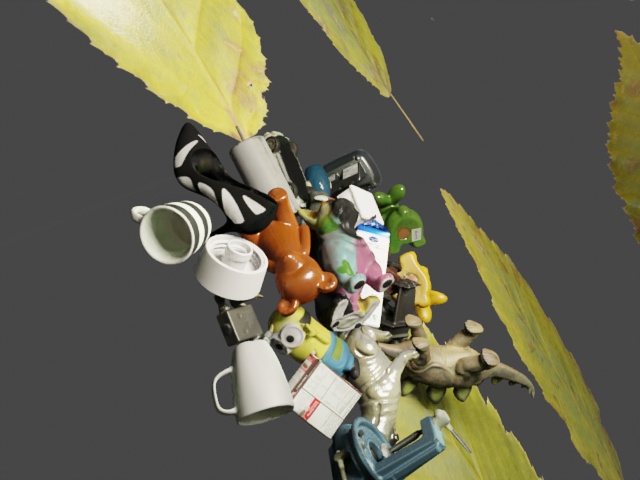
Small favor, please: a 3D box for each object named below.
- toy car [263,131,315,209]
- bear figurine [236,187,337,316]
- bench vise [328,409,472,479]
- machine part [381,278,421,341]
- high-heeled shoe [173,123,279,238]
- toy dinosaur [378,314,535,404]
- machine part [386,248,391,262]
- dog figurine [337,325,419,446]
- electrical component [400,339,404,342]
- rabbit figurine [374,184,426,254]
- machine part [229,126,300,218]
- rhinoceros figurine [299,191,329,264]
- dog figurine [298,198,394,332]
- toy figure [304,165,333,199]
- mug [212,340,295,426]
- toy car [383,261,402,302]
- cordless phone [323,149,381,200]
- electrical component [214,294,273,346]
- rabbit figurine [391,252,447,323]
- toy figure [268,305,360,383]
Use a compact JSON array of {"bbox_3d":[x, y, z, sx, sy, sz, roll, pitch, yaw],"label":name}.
[{"bbox_3d":[-0.069,-0.144,1.150,0.073,0.056,0.202,2,60,-50],"label":"toy car"},{"bbox_3d":[-0.063,0.021,0.896,0.131,0.120,0.196,62,-2,-36],"label":"bear figurine"},{"bbox_3d":[0.095,0.338,0.790,0.128,0.240,0.224,48,14,-15],"label":"bench vise"},{"bbox_3d":[0.176,0.152,1.162,0.084,0.039,0.138,7,99,-32],"label":"machine part"},{"bbox_3d":[-0.156,-0.115,0.885,0.086,0.145,0.249,4,62,-58],"label":"high-heeled shoe"},{"bbox_3d":[0.286,0.266,1.147,0.471,0.198,0.105,14,43,-10],"label":"toy dinosaur"},{"bbox_3d":[0.097,0.000,1.281,0.179,0.056,0.179,38,34,-32],"label":"machine part"},{"bbox_3d":[0.080,0.267,0.976,0.172,0.121,0.190,25,51,4],"label":"dog figurine"},{"bbox_3d":[0.198,0.257,1.238,0.063,0.021,0.094,51,29,-17],"label":"electrical component"},{"bbox_3d":[0.188,-0.064,1.432,0.170,0.121,0.158,-122,-168,-57],"label":"rabbit figurine"},{"bbox_3d":[-0.105,-0.110,1.036,0.243,0.079,0.079,62,28,4],"label":"machine part"},{"bbox_3d":[-0.002,-0.003,1.076,0.112,0.073,0.190,13,72,-34],"label":"rhinoceros figurine"},{"bbox_3d":[0.028,0.033,0.979,0.108,0.191,0.219,1,43,-36],"label":"dog figurine"},{"bbox_3d":[0.006,-0.096,1.222,0.057,0.064,0.154,98,-22,-73],"label":"toy figure"},{"bbox_3d":[-0.101,0.201,0.765,0.109,0.080,0.107,-6,58,-19],"label":"mug"},{"bbox_3d":[0.097,0.055,1.165,0.202,0.053,0.089,33,68,-16],"label":"toy car"},{"bbox_3d":[0.100,-0.133,1.313,0.184,0.147,0.089,24,53,-47],"label":"cordless phone"},{"bbox_3d":[-0.115,0.124,0.833,0.078,0.045,0.102,6,59,-58],"label":"electrical component"},{"bbox_3d":[0.228,0.115,1.308,0.162,0.122,0.173,38,-4,11],"label":"rabbit figurine"},{"bbox_3d":[-0.012,0.178,0.911,0.180,0.082,0.089,37,8,-23],"label":"toy figure"}]
